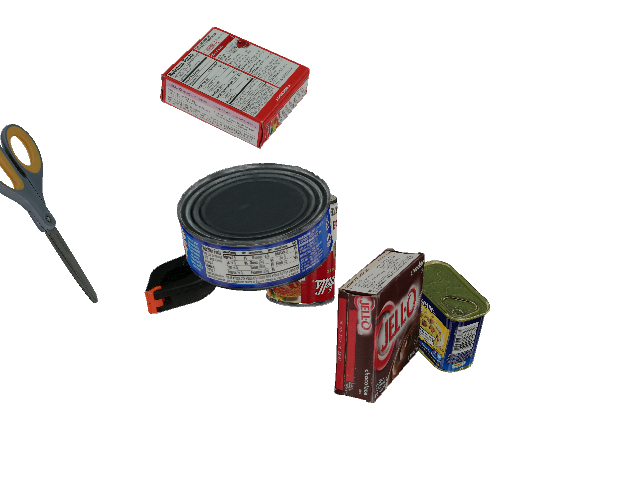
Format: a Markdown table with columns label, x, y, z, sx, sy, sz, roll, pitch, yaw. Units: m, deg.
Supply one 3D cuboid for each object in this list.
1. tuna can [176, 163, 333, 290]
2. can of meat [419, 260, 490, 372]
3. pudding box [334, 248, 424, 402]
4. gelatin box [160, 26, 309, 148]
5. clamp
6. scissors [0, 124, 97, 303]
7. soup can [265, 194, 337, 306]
| label | x | y | z | sx | sy | sz | roll | pitch | yaw |
| --- | --- | --- | --- | --- | --- | --- | --- | --- | --- |
| tuna can | -0.036 | -0.008 | 0.599 | 0.086 | 0.034 | 0.086 | -4 | 33 | 2 |
| can of meat | 0.137 | 0.086 | 1.198 | 0.057 | 0.084 | 0.102 | -14 | 40 | -28 |
| pudding box | 0.048 | 0.065 | 0.854 | 0.039 | 0.090 | 0.113 | 10 | 20 | 19 |
| gelatin box | -0.064 | -0.116 | 0.800 | 0.089 | 0.030 | 0.073 | 26 | 51 | 13 |
| clamp | -0.128 | 0.032 | 1.213 | 0.120 | 0.039 | 0.171 | 0 | 30 | 30 |
| scissors | -0.276 | -0.036 | 1.075 | 0.016 | 0.201 | 0.096 | -24 | 28 | 26 |
| soup can | -0.018 | 0.007 | 1.042 | 0.068 | 0.102 | 0.068 | 2 | 13 | -1 |
